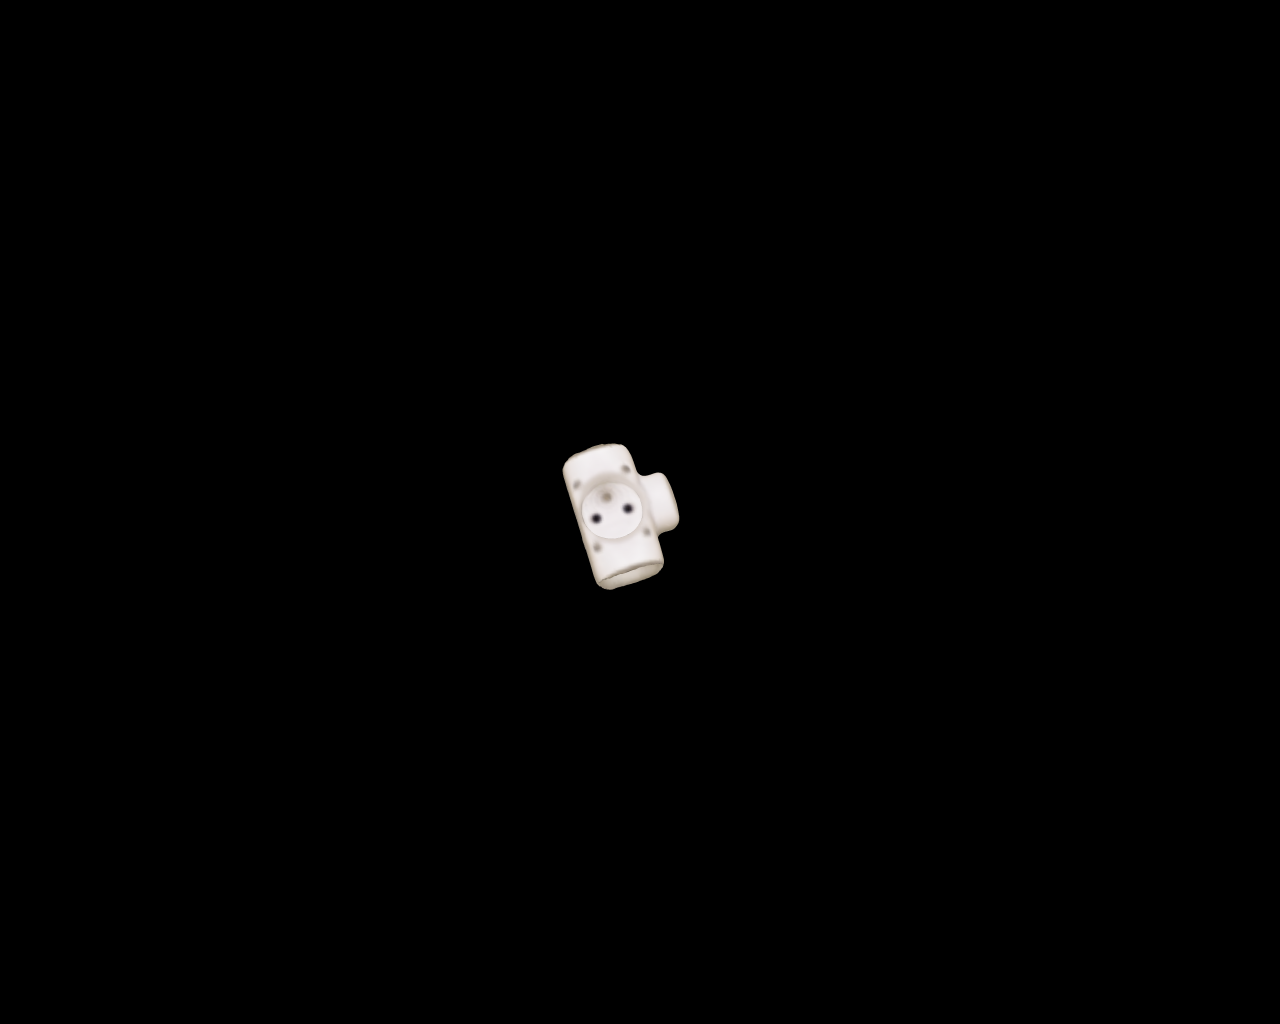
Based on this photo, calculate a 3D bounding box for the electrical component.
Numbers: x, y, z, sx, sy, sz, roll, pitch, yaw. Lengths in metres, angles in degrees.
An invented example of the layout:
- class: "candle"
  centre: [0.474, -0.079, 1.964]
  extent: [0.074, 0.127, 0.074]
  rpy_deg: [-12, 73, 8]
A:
- class: "electrical component"
  centre: [0.001, -0.003, 0.650]
  extent: [0.079, 0.077, 0.044]
  rpy_deg: [-17, -15, -5]
